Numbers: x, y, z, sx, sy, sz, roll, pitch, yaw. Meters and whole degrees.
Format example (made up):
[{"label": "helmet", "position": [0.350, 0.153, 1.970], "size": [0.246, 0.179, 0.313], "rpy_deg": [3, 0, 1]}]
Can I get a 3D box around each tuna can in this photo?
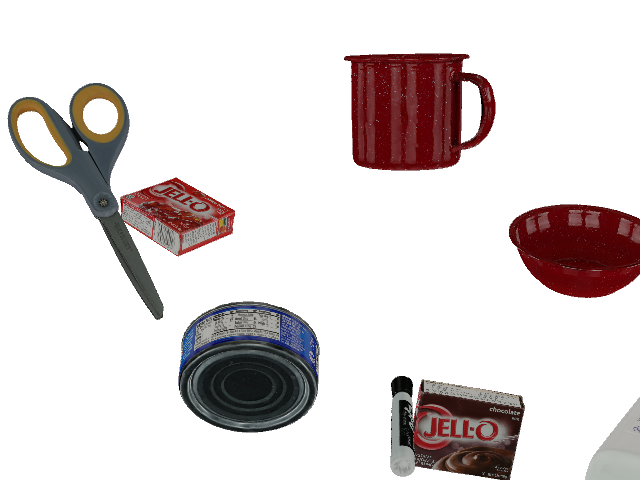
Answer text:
[{"label": "tuna can", "position": [-0.043, 0.079, 0.649], "size": [0.086, 0.086, 0.033], "rpy_deg": [0, 42, 0]}]

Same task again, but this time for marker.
[{"label": "marker", "position": [0.067, 0.148, 0.871], "size": [0.020, 0.020, 0.121], "rpy_deg": [0, 26, 4]}]

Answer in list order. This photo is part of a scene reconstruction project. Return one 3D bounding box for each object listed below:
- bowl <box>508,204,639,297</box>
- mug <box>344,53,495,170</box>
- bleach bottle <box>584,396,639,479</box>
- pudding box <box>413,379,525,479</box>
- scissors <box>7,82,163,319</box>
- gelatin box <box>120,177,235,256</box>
[{"label": "bowl", "position": [0.286, 0.017, 1.166], "size": [0.162, 0.055, 0.162], "rpy_deg": [-1, 27, 0]}, {"label": "mug", "position": [0.075, -0.096, 0.790], "size": [0.117, 0.081, 0.093], "rpy_deg": [6, 13, 30]}, {"label": "bleach bottle", "position": [0.248, 0.103, 0.628], "size": [0.103, 0.068, 0.250], "rpy_deg": [18, 29, 32]}, {"label": "pudding box", "position": [0.156, 0.204, 1.150], "size": [0.113, 0.090, 0.039], "rpy_deg": [8, 21, 1]}, {"label": "scissors", "position": [-0.147, -0.041, 0.779], "size": [0.096, 0.202, 0.016], "rpy_deg": [-39, -15, -22]}, {"label": "gelatin box", "position": [-0.140, -0.025, 1.042], "size": [0.089, 0.030, 0.073], "rpy_deg": [30, 36, 32]}]
